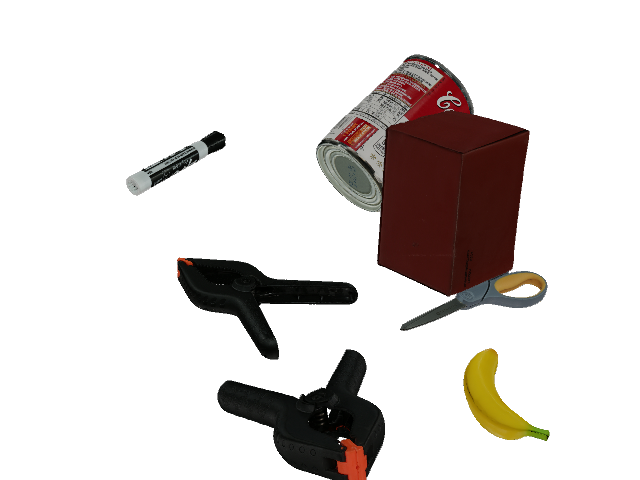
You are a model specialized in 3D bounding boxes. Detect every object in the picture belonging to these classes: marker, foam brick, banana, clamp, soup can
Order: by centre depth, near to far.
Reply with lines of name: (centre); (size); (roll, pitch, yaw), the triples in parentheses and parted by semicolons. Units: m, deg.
foam brick: (0.066, -0.020, 0.538); (0.052, 0.078, 0.051); (-19, 32, -39)
clamp: (-0.012, 0.129, 0.779); (0.120, 0.039, 0.171); (-16, 16, -4)
soup can: (0.054, -0.078, 0.780); (0.102, 0.068, 0.069); (-45, 18, -20)
marker: (-0.135, -0.076, 1.017); (0.020, 0.020, 0.120); (0, 26, 44)
clamp: (-0.084, 0.066, 1.202); (0.210, 0.036, 0.164); (15, 29, 24)
banana: (0.205, 0.185, 1.274); (0.069, 0.037, 0.198); (9, 23, -15)

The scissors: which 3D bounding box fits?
scissors: (0.145, 0.048, 1.101); (0.201, 0.016, 0.096); (-6, 40, -29)
